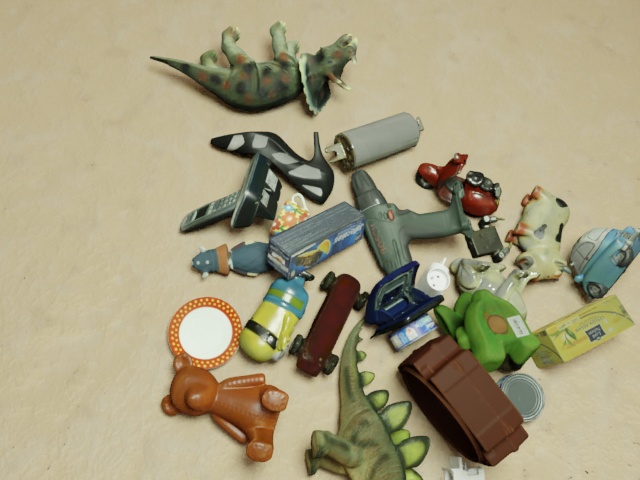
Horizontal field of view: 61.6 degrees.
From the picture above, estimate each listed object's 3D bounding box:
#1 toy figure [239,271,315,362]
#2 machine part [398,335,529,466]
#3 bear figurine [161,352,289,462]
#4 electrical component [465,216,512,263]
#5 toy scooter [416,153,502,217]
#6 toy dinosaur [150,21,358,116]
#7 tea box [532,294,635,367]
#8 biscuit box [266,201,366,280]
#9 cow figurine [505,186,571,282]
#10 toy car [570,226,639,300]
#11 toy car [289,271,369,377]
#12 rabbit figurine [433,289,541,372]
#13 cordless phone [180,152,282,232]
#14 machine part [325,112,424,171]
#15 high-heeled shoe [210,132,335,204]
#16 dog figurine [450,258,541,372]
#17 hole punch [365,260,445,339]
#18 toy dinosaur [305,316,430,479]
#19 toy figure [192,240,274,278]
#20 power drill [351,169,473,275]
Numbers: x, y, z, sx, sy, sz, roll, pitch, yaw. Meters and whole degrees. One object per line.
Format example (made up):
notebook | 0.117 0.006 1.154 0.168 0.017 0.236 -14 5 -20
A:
toy figure | -0.076 0.131 0.958 0.089 0.082 0.180 20 73 11
machine part | 0.226 0.264 0.887 0.087 0.201 0.201 -35 79 -14
bear figurine | -0.159 0.262 0.874 0.196 0.132 0.120 20 85 -8
electrical component | 0.339 -0.003 1.082 0.078 0.045 0.102 -6 72 -12
toy scooter | 0.287 -0.116 1.068 0.184 0.135 0.075 27 68 0
toy dinosaur | -0.124 -0.330 1.101 0.405 0.131 0.192 -15 73 -7
tea box | 0.484 0.172 1.013 0.170 0.098 0.068 -23 75 -13
biscuit box | -0.002 -0.003 0.983 0.203 0.059 0.063 -28 52 -37
cow figurine | 0.448 0.000 1.080 0.127 0.085 0.195 26 68 7
toy car | 0.539 0.032 1.032 0.109 0.161 0.103 -36 58 -29
toy car | 0.016 0.151 0.977 0.089 0.053 0.202 30 65 -7
rabbit figurine | 0.264 0.172 0.940 0.121 0.170 0.159 -17 62 -26
cordless phone | -0.173 -0.076 1.017 0.184 0.088 0.147 -17 39 21
machine part | 0.116 -0.201 1.091 0.243 0.079 0.079 -22 75 -26
high-heeled shoe | -0.094 -0.144 1.074 0.249 0.086 0.145 1 100 10
dog figurine | 0.315 0.137 1.014 0.121 0.173 0.190 8 95 -43
hole punch | 0.140 0.107 0.966 0.142 0.116 0.092 -29 80 -34
toy dinosaur | 0.078 0.353 0.892 0.198 0.105 0.471 -4 66 -18
toy figure | -0.157 0.037 0.992 0.154 0.057 0.064 -4 66 -5
power drill | 0.176 -0.053 1.023 0.207 0.086 0.232 -15 80 13
